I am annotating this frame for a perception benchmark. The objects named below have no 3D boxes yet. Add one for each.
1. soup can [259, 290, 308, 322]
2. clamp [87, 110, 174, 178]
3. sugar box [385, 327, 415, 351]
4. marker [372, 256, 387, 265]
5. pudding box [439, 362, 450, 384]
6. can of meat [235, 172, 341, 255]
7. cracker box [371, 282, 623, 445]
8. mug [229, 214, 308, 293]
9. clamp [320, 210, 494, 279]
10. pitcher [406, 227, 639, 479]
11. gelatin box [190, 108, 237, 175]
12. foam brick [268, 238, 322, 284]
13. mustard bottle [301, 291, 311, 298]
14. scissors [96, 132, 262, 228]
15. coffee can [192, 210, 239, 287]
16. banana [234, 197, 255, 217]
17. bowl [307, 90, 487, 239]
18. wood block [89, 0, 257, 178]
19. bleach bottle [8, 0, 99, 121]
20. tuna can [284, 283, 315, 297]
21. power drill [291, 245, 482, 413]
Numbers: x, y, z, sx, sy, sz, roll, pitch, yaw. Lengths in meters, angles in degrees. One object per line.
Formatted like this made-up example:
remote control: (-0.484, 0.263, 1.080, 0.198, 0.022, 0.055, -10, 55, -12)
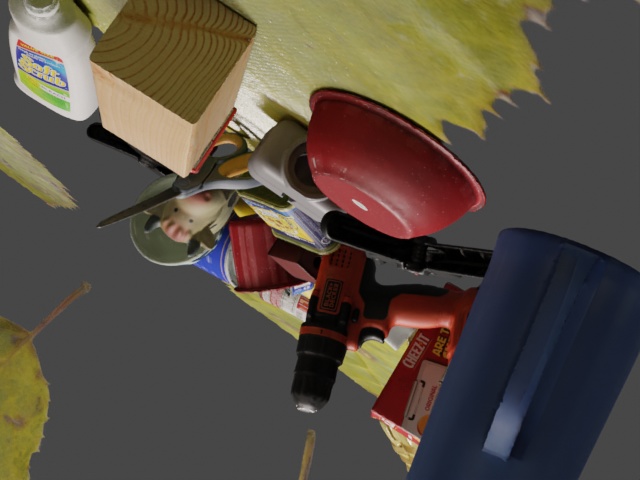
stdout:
soup can: (-0.034, 0.083, 1.625, 0.102, 0.068, 0.068, 27, 168, 28)
clamp: (-0.220, -0.112, 1.354, 0.171, 0.039, 0.120, 36, 167, -22)
sugar box: (0.049, 0.071, 1.300, 0.093, 0.048, 0.176, 42, 175, -17)
marker: (0.058, 0.003, 1.127, 0.020, 0.020, 0.121, 29, 169, 16)
pudding box: (0.180, 0.114, 1.021, 0.090, 0.113, 0.039, 34, 165, -10)
can of meat: (-0.028, -0.038, 1.093, 0.102, 0.057, 0.083, 21, 163, 43)
cracker box: (0.185, 0.171, 1.136, 0.214, 0.164, 0.072, 31, 168, 9)
mug: (-0.047, 0.010, 1.211, 0.117, 0.081, 0.093, -7, -174, 12)
clamp: (0.098, 0.015, 0.967, 0.165, 0.036, 0.210, 15, 177, 14)
pitcher: (0.148, 0.119, 0.784, 0.149, 0.243, 0.145, 32, 168, -30)
gelatin box: (-0.134, -0.115, 1.001, 0.089, 0.073, 0.030, 35, 170, -16)
foam brick: (-0.008, 0.001, 1.151, 0.051, 0.078, 0.053, 14, 159, 47)
mustard bottle: (-0.032, 0.041, 1.457, 0.192, 0.058, 0.096, 25, 168, 38)
scissors: (-0.133, -0.062, 1.031, 0.096, 0.201, 0.016, 51, 148, 44)
coffee can: (-0.131, -0.005, 1.413, 0.140, 0.102, 0.102, 25, 167, 37)
banana: (-0.039, -0.013, 1.288, 0.198, 0.037, 0.069, 27, 168, 26)
bowl: (0.046, -0.048, 0.835, 0.162, 0.055, 0.162, 32, 169, 6)
wood block: (-0.119, -0.127, 0.858, 0.091, 0.090, 0.206, 33, 169, -3)
bleach bottle: (-0.268, -0.196, 1.055, 0.102, 0.068, 0.251, 32, 167, 0)
tuna can: (-0.036, 0.027, 1.350, 0.086, 0.033, 0.086, 163, 90, -80)
power drill: (0.072, 0.100, 1.080, 0.188, 0.184, 0.057, 11, 163, 9)
